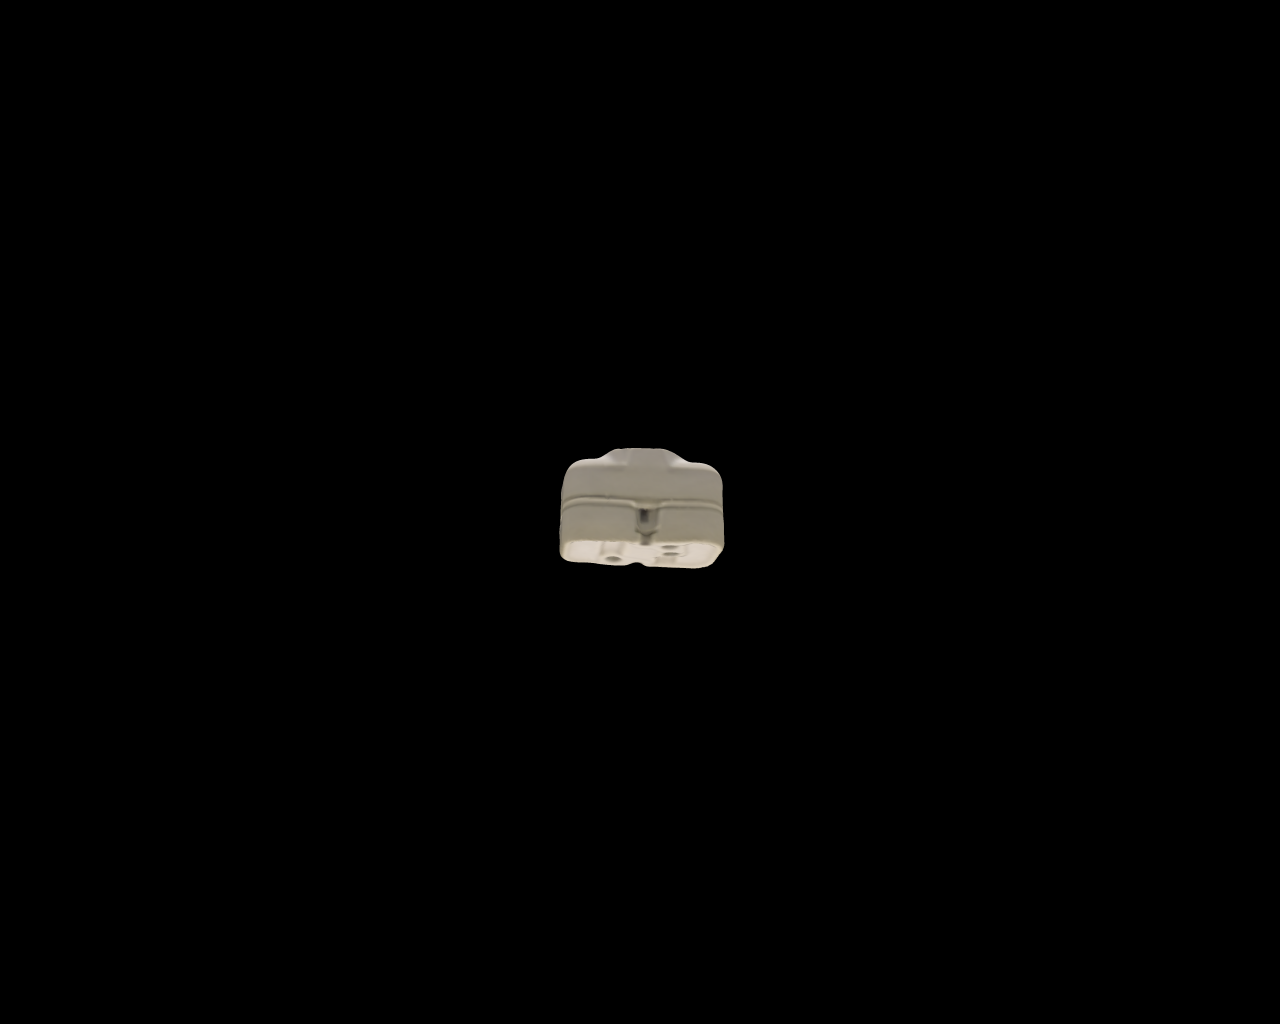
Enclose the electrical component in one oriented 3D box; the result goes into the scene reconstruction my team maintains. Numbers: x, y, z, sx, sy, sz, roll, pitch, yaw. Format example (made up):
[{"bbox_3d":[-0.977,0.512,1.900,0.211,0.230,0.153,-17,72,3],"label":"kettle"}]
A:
[{"bbox_3d":[0.001,-0.003,0.650,0.095,0.059,0.053,2,-19,-7],"label":"electrical component"}]
